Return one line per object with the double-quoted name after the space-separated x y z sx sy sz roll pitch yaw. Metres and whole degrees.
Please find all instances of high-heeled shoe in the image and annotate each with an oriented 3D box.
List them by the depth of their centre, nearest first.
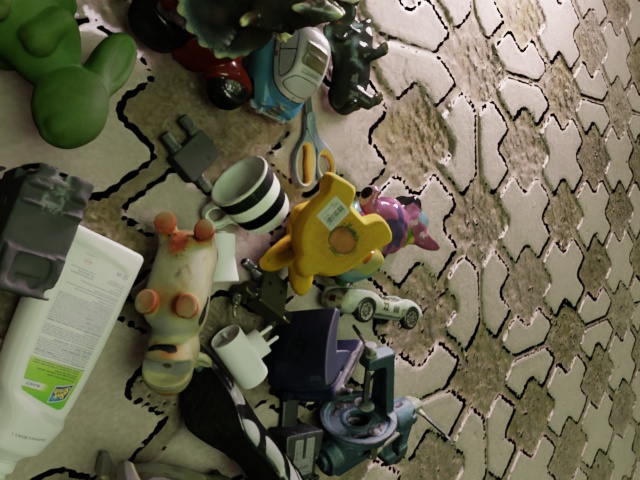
-0.090 0.245 0.702 0.145 0.086 0.249 10 57 -63 "high-heeled shoe"

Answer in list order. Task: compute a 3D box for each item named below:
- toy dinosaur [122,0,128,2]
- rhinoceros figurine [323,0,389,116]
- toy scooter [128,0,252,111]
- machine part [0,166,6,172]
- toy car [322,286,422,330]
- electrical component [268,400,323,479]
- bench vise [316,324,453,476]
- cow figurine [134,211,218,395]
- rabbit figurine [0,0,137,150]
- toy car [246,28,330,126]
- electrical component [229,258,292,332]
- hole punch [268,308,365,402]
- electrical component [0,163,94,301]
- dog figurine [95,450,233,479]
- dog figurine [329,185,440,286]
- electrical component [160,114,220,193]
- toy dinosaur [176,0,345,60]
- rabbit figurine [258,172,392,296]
-0.295 -0.376 0.416 0.105 0.199 0.470 -37 154 -1 "toy dinosaur"
0.044 -0.291 0.845 0.112 0.073 0.190 -1 93 -32 "rhinoceros figurine"
-0.141 -0.263 0.665 0.183 0.075 0.135 41 62 -38 "toy scooter"
-0.339 -0.121 0.487 0.039 0.084 0.138 -49 134 -59 "machine part"
0.089 0.110 0.882 0.201 0.074 0.056 16 81 -42 "toy car"
-0.036 0.291 0.786 0.075 0.048 0.119 12 84 -43 "electrical component"
0.090 0.258 0.842 0.224 0.129 0.240 -10 115 -26 "bench vise"
-0.166 0.080 0.626 0.086 0.127 0.195 5 66 -1 "cow figurine"
-0.264 -0.167 0.525 0.170 0.121 0.159 63 29 -5 "rabbit figurine"
-0.040 -0.246 0.737 0.109 0.103 0.161 20 75 -44 "toy car"
-0.082 0.082 0.746 0.102 0.045 0.078 40 36 -39 "electrical component"
-0.014 0.160 0.753 0.092 0.142 0.116 60 40 -27 "hole punch"
-0.276 -0.006 0.498 0.058 0.134 0.115 29 69 -39 "electrical component"
-0.148 0.309 0.603 0.190 0.172 0.121 20 88 -34 "dog figurine"
0.103 0.001 0.876 0.219 0.109 0.191 26 72 -43 "dog figurine"
-0.159 -0.108 0.684 0.063 0.021 0.094 -53 123 -30 "electrical component"
-0.117 -0.357 0.609 0.192 0.131 0.405 -14 69 -53 "toy dinosaur"
-0.002 -0.002 0.744 0.122 0.173 0.162 36 90 -21 "rabbit figurine"
